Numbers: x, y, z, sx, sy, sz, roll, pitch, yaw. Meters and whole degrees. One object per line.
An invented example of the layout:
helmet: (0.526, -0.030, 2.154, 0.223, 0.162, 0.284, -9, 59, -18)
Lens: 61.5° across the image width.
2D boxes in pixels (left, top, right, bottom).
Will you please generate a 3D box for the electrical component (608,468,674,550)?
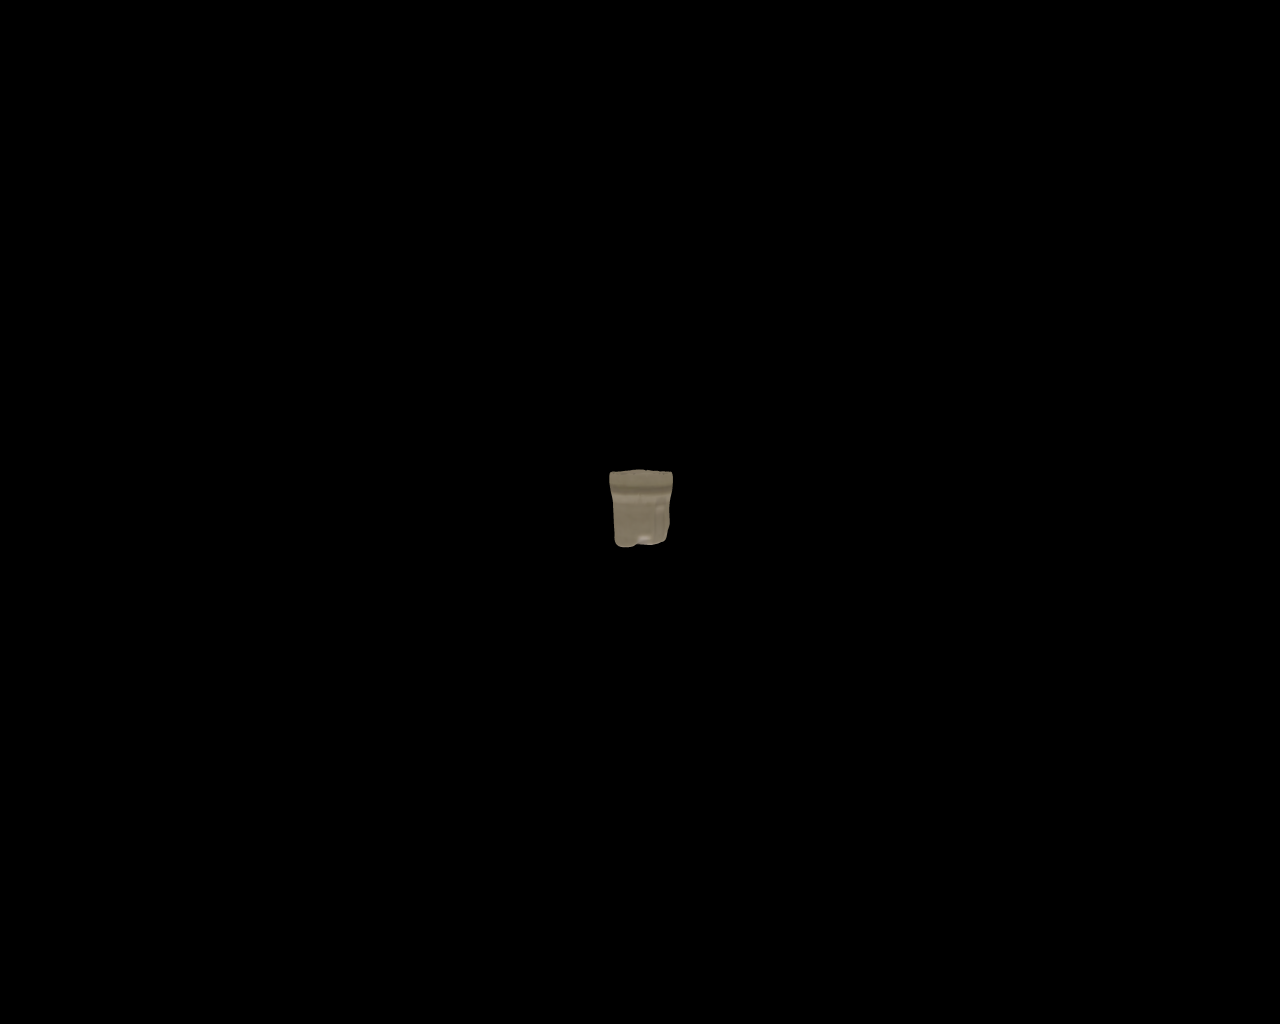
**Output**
electrical component: (0.001, -0.003, 0.650, 0.040, 0.046, 0.040, 0, 7, 0)
